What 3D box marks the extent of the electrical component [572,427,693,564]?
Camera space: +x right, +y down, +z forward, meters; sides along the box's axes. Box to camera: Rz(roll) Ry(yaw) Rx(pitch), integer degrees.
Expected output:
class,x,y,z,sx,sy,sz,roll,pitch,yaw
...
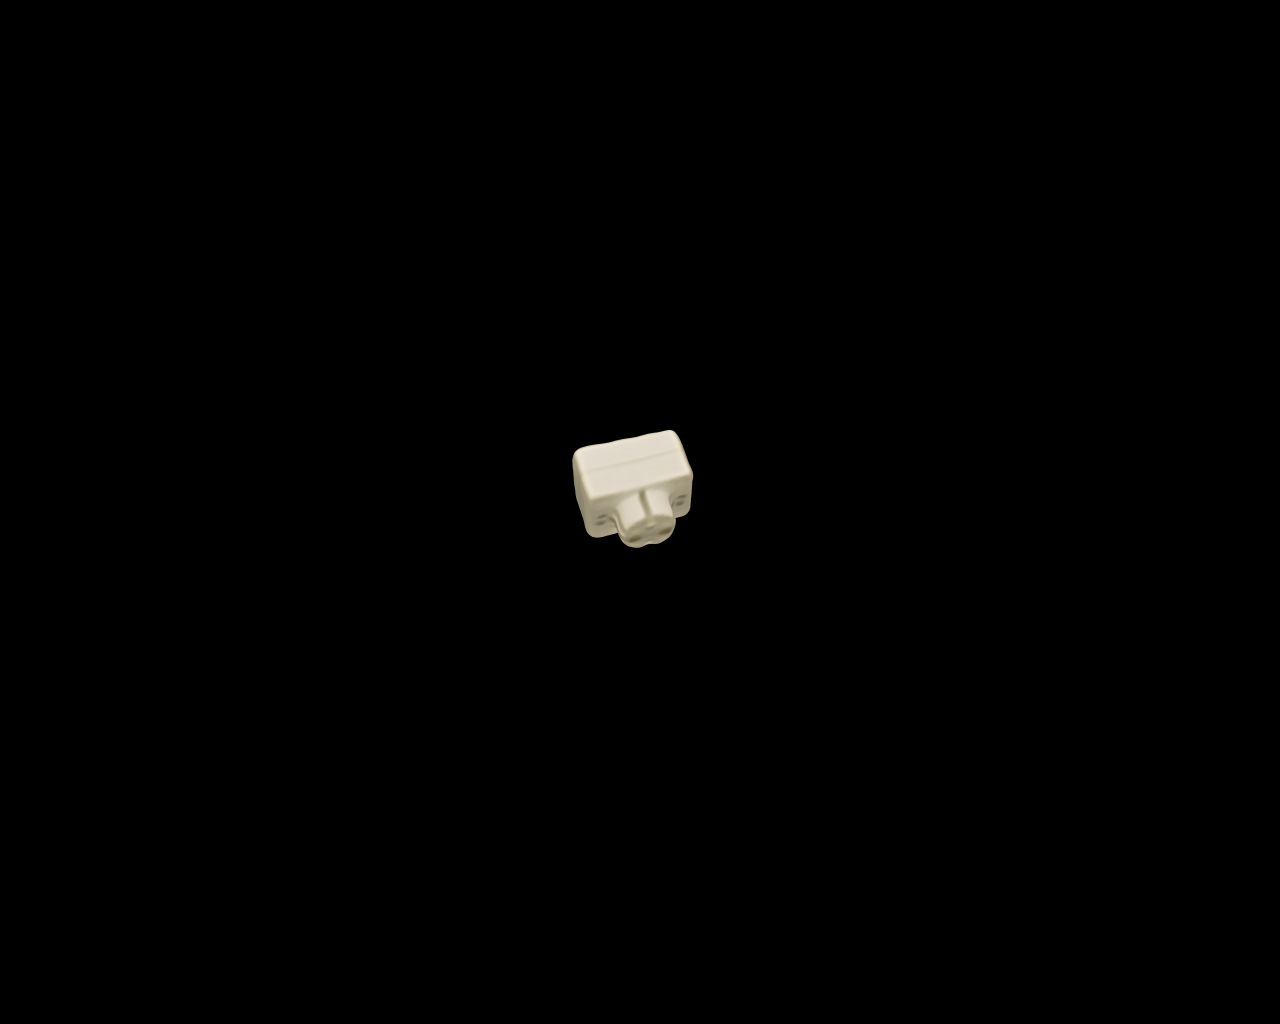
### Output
class,x,y,z,sx,sy,sz,roll,pitch,yaw
electrical component,0.001,-0.003,0.650,0.066,0.077,0.047,-14,-32,-9
